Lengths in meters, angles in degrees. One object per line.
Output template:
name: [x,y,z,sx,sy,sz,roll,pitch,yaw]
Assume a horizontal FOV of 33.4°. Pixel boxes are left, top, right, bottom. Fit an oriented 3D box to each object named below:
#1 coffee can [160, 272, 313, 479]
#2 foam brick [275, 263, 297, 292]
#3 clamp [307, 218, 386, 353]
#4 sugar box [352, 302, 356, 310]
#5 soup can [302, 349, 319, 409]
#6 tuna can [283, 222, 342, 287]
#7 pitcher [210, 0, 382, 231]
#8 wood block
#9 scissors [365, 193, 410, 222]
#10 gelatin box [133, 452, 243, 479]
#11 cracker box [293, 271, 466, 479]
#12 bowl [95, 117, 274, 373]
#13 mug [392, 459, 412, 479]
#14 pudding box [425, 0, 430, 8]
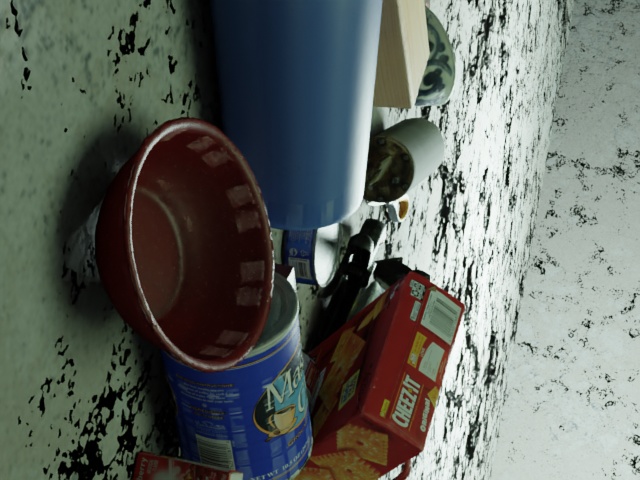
coffee can: [-0.061,0.103,0.782,0.102,0.103,0.140,-61,153,-50]
foam brick: [-0.051,0.063,0.884,0.051,0.053,0.078,-58,150,-53]
clamp: [0.041,0.026,1.144,0.209,0.036,0.165,-60,172,-56]
sugar box: [0.048,0.163,1.257,0.093,0.048,0.176,-11,107,-72]
soup can: [-0.046,0.144,0.908,0.068,0.069,0.102,80,23,-43]
tuna can: [-0.007,0.001,1.033,0.086,0.034,0.086,7,90,-73]
pitcher: [-0.017,-0.139,0.805,0.149,0.145,0.243,-28,131,-39]
wood block: [0.044,-0.230,1.007,0.206,0.091,0.090,75,27,-50]
scissors: [0.088,-0.072,1.339,0.201,0.016,0.096,31,66,-72]
gelatin box: [-0.100,0.200,0.748,0.030,0.073,0.089,37,63,-69]
cracker box: [0.027,0.145,0.958,0.214,0.072,0.164,-43,-163,46]
bowl: [-0.093,0.006,0.679,0.161,0.055,0.162,26,59,-57]
mug: [0.059,0.199,1.097,0.093,0.082,0.117,25,39,-49]
pudding box: [0.105,-0.261,1.279,0.090,0.039,0.113,-65,156,-46]
